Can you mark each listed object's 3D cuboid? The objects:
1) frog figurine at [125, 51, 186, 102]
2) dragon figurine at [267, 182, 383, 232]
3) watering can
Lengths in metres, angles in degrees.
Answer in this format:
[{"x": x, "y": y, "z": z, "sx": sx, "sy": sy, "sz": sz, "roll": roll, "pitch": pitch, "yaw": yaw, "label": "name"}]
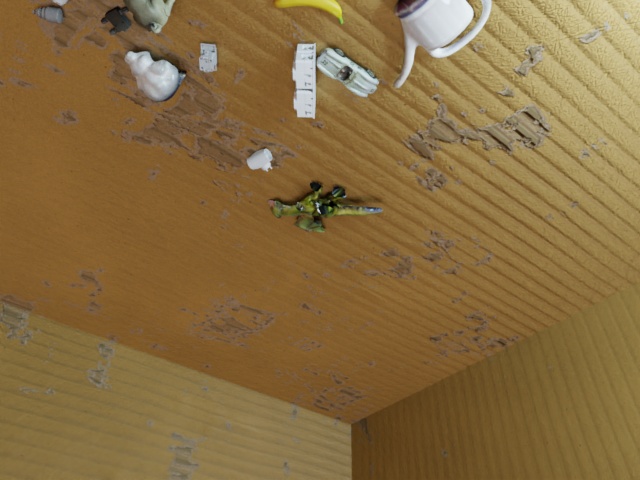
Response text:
[{"x": -0.492, "y": -0.483, "z": 1.500, "sx": 0.136, "sy": 0.125, "sz": 0.157, "roll": -10, "pitch": 151, "yaw": 40, "label": "frog figurine"}, {"x": 0.006, "y": -0.097, "z": 1.928, "sx": 0.410, "sy": 0.125, "sz": 0.238, "roll": 13, "pitch": 153, "yaw": -9, "label": "dragon figurine"}, {"x": 0.283, "y": -0.568, "z": 1.387, "sx": 0.343, "sy": 0.106, "sz": 0.222, "roll": -33, "pitch": 125, "yaw": 31, "label": "watering can"}]
